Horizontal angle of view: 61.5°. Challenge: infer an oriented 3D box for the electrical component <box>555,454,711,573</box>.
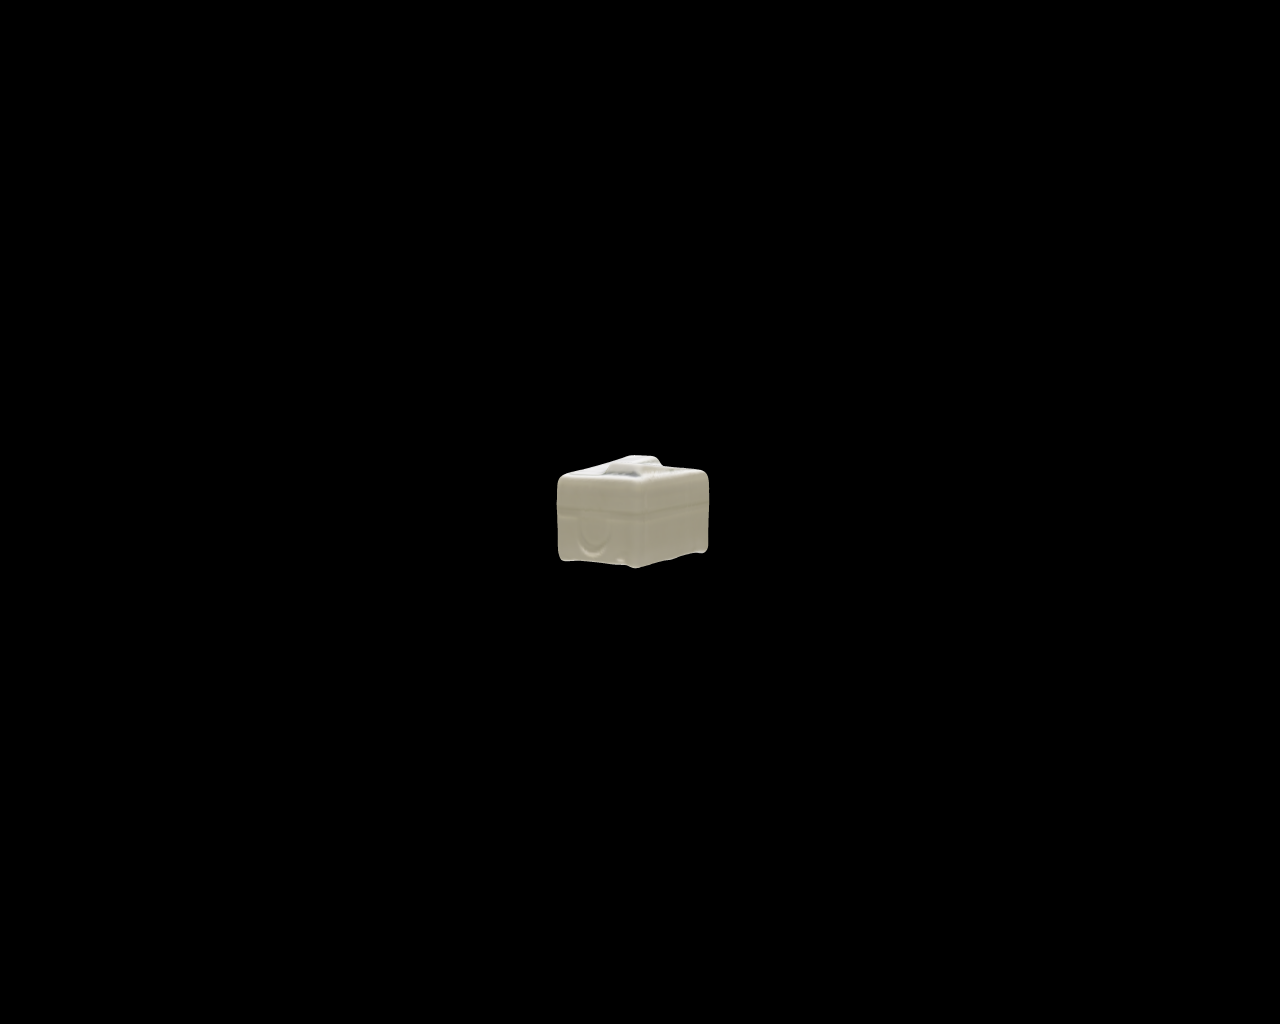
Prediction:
[{"bbox_3d":[0.001,-0.003,0.650,0.062,0.061,0.096,5,9,35],"label":"electrical component"}]
